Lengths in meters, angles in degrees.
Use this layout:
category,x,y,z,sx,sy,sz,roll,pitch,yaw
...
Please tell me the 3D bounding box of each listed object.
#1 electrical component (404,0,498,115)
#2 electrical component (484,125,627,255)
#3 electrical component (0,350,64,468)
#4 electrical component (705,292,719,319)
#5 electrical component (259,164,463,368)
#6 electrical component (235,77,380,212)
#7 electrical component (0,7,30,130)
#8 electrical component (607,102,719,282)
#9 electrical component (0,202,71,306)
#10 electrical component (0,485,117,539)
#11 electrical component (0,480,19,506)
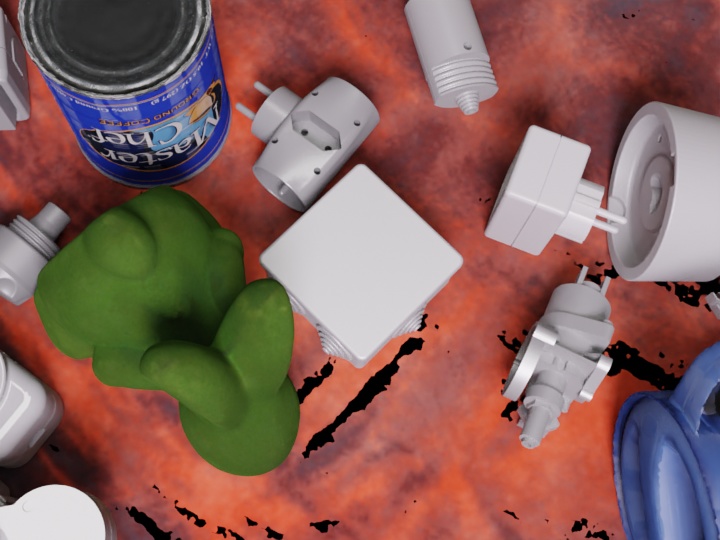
category,x,y,z,sx,sy,sz,roll,pitch,yaw
electrical component,0.061,-0.139,0.698,0.043,0.043,0.081,-14,75,-6
electrical component,0.124,-0.040,0.653,0.076,0.083,0.047,21,75,3
electrical component,-0.226,0.068,0.621,0.095,0.059,0.053,35,76,7
electrical component,0.254,0.010,0.625,0.063,0.121,0.078,-28,77,-7
electrical component,0.000,0.000,0.655,0.100,0.048,0.100,44,77,9
electrical component,-0.042,-0.090,0.681,0.079,0.043,0.077,36,76,9
electrical component,-0.261,-0.120,0.670,0.096,0.061,0.061,-9,75,-5
electrical component,0.197,-0.044,0.648,0.060,0.108,0.108,6,74,-7
electrical component,-0.203,-0.013,0.653,0.043,0.043,0.062,37,75,7
electrical component,-0.195,0.140,0.529,0.138,0.073,0.052,-10,76,-6
electrical component,-0.210,0.172,0.591,0.150,0.061,0.089,40,76,8
